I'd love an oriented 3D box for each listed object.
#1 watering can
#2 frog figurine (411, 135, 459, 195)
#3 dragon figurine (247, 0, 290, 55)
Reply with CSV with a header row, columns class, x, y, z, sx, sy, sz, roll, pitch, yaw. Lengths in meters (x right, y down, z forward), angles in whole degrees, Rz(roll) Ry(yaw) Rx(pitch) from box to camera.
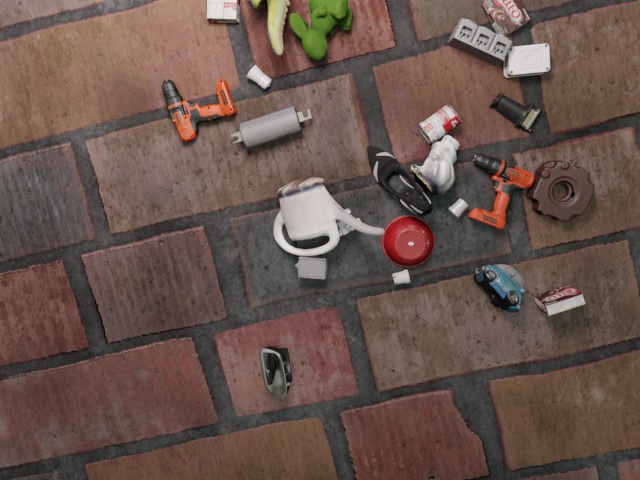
class,x,y,z,sx,sy,sz,roll,pitch,yaw
watering can,0.004,-0.073,1.457,0.345,0.105,0.223,-13,96,29
frog figurine,0.345,-0.209,1.452,0.159,0.125,0.135,-40,127,-1
dragon figurine,-0.090,-0.702,1.385,0.242,0.121,0.414,-25,78,2
